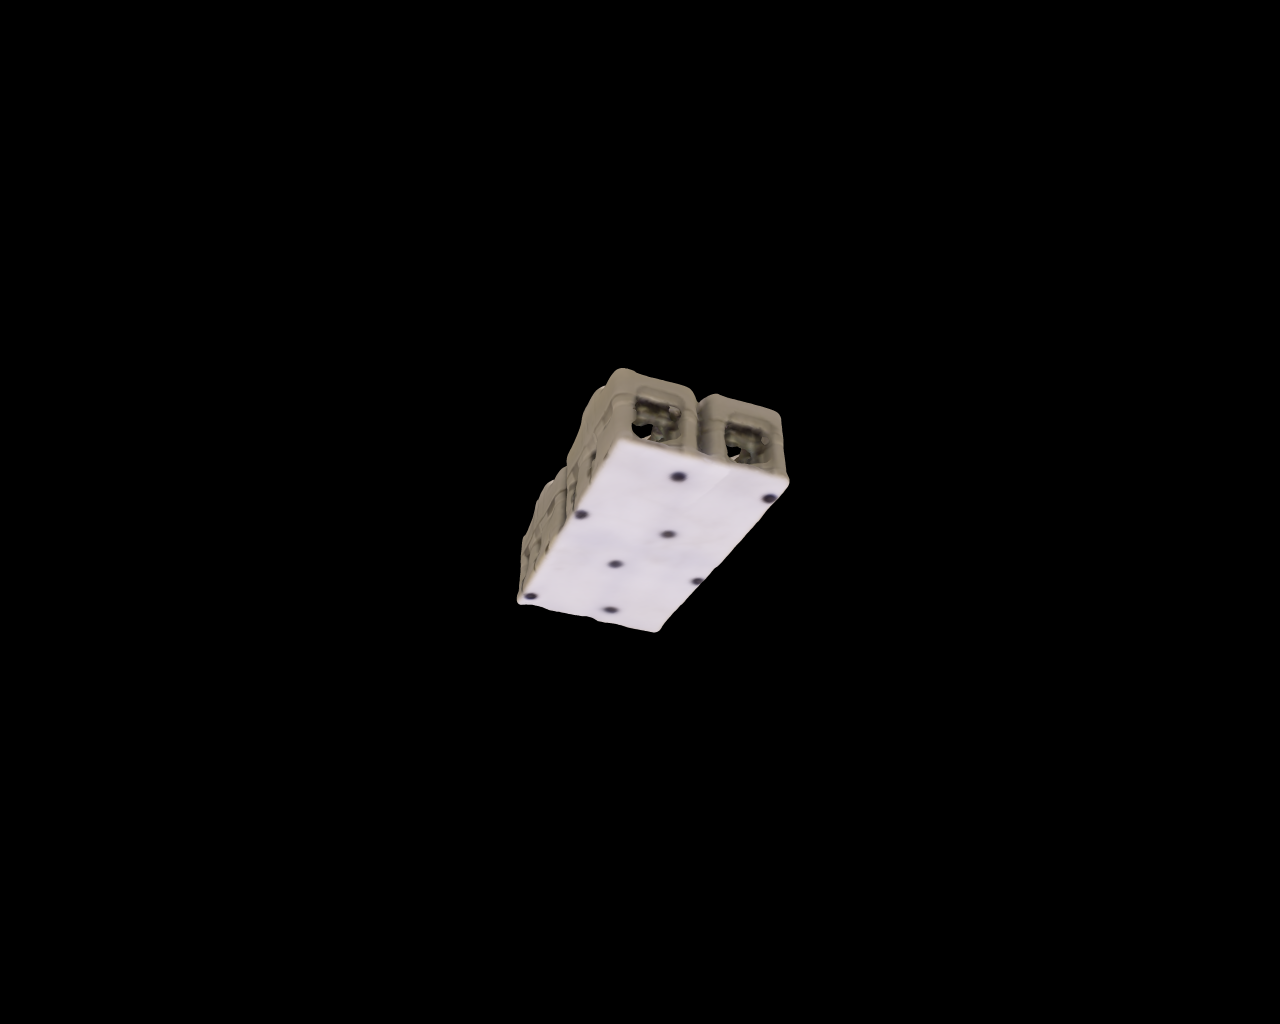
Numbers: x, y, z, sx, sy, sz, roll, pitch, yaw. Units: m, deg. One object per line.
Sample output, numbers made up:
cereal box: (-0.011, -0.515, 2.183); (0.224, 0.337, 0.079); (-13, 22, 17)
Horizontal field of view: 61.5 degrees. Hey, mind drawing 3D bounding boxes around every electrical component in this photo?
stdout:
electrical component: (0.001, -0.003, 0.650); (0.105, 0.060, 0.186); (13, -38, -18)
